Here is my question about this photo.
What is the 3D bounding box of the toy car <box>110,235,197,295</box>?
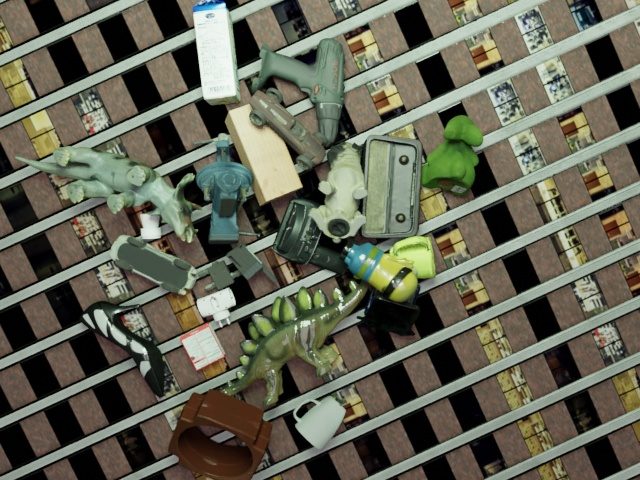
[{"bbox_3d":[-0.377,0.056,1.220,0.202,0.056,0.073,27,86,-4],"label":"toy car"}]

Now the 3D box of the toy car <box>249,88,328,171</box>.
[{"bbox_3d":[-0.064,-0.237,1.140,0.202,0.053,0.089,43,62,-20],"label":"toy car"}]

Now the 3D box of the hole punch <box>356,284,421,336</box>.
[{"bbox_3d":[0.165,0.147,1.227,0.142,0.092,0.115,15,133,-4],"label":"hole punch"}]

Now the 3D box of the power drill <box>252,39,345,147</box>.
[{"bbox_3d":[-0.045,-0.340,1.195,0.207,0.086,0.232,12,93,2],"label":"power drill"}]

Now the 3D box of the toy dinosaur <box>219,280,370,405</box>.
[{"bbox_3d":[-0.045,0.215,1.213,0.471,0.105,0.198,-33,91,-3],"label":"toy dinosaur"}]

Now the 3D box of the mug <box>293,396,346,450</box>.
[{"bbox_3d":[-0.001,0.407,1.239,0.109,0.081,0.107,45,79,2],"label":"mug"}]

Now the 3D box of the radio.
[{"bbox_3d":[0.159,-0.115,1.213,0.131,0.073,0.229,3,93,-2],"label":"radio"}]

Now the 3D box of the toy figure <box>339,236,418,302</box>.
[{"bbox_3d":[0.125,0.066,1.159,0.180,0.082,0.089,28,71,4],"label":"toy figure"}]

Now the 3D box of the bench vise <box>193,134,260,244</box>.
[{"bbox_3d":[-0.208,-0.117,1.174,0.129,0.223,0.240,-6,63,-5],"label":"bench vise"}]

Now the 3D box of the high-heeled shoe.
[{"bbox_3d":[-0.449,0.252,1.217,0.145,0.086,0.248,-17,89,2],"label":"high-heeled shoe"}]

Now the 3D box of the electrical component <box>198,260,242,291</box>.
[{"bbox_3d":[-0.230,0.078,1.240,0.094,0.021,0.063,-25,93,1],"label":"electrical component"}]

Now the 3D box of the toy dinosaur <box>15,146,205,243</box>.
[{"bbox_3d":[-0.433,-0.132,1.169,0.405,0.192,0.131,24,101,14],"label":"toy dinosaur"}]

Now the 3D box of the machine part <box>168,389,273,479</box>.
[{"bbox_3d":[-0.219,0.435,1.188,0.201,0.087,0.200,22,123,-4],"label":"machine part"}]

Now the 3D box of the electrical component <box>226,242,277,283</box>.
[{"bbox_3d":[-0.154,0.061,1.217,0.048,0.075,0.119,-41,96,0],"label":"electrical component"}]

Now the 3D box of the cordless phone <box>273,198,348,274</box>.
[{"bbox_3d":[-0.002,-0.004,1.224,0.184,0.089,0.146,21,91,-14],"label":"cordless phone"}]

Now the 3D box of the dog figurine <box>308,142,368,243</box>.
[{"bbox_3d":[0.050,-0.108,1.187,0.121,0.191,0.172,18,125,-5],"label":"dog figurine"}]

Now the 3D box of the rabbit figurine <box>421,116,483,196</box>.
[{"bbox_3d":[0.295,-0.204,1.188,0.121,0.159,0.170,12,77,8],"label":"rabbit figurine"}]
